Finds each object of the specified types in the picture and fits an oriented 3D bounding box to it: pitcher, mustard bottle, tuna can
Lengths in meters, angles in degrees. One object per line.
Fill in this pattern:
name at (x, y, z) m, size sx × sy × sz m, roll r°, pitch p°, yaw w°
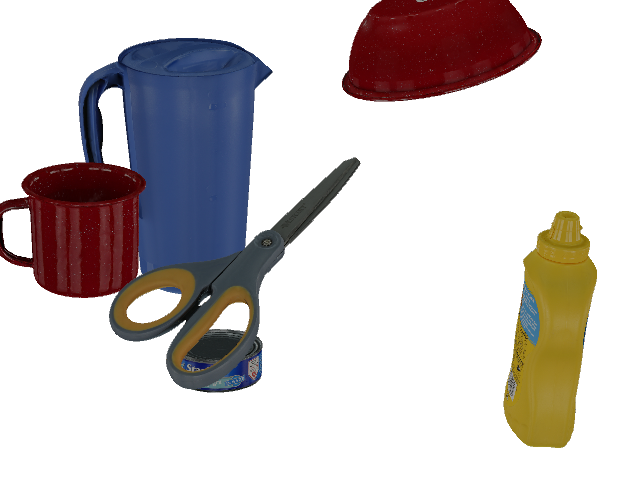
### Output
pitcher at (-0.140, -0.072, 1.062) m, size 0.149 × 0.243 × 0.144 m, roll 12°, pitch 27°, yaw 20°
mustard bottle at (0.189, 0.067, 0.873) m, size 0.058 × 0.192 × 0.096 m, roll 3°, pitch 25°, yaw 3°
tuna can at (-0.098, 0.115, 1.027) m, size 0.086 × 0.034 × 0.086 m, roll 1°, pitch 15°, yaw 0°

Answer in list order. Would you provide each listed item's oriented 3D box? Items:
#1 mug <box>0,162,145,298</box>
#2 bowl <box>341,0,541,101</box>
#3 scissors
mug at (-0.194, -0.007, 0.825) m, size 0.117 × 0.081 × 0.093 m, roll -4°, pitch 24°, yaw -18°
bowl at (0.089, -0.165, 0.842) m, size 0.162 × 0.055 × 0.162 m, roll -14°, pitch 24°, yaw 6°
scissors at (-0.052, 0.006, 0.639) m, size 0.096 × 0.016 × 0.201 m, roll 12°, pitch 46°, yaw 17°
